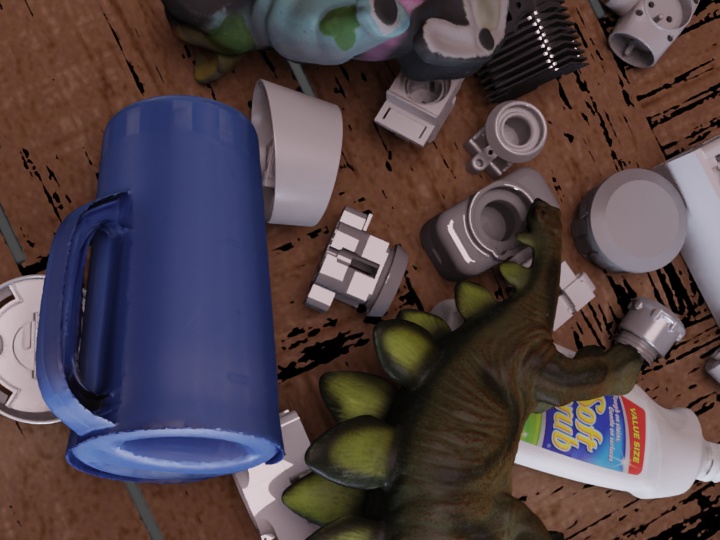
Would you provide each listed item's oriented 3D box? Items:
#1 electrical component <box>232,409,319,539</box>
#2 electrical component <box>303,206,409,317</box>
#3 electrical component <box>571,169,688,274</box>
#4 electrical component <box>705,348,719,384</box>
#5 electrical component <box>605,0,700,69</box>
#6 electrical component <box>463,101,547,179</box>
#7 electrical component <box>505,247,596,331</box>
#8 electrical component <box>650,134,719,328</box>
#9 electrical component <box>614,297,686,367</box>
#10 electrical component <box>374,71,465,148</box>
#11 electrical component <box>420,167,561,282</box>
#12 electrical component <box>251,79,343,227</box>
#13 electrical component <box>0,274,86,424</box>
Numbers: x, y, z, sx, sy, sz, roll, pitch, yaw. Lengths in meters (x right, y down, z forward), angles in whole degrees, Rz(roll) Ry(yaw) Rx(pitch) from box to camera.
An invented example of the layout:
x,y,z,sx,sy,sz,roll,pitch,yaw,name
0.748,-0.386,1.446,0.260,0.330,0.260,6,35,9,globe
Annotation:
x,y,z,sx,sy,sz,roll,pitch,yaw,name
-0.056,0.152,0.765,0.056,0.050,0.089,-24,89,-13,electrical component
0.000,0.000,0.791,0.057,0.058,0.078,23,80,-5,electrical component
0.210,-0.036,0.842,0.080,0.051,0.080,1,84,-12,electrical component
0.308,0.087,0.854,0.065,0.044,0.044,44,77,1,electrical component
0.226,-0.217,0.869,0.079,0.044,0.077,37,78,-6,electrical component
0.115,-0.103,0.827,0.066,0.055,0.048,-43,93,-13,electrical component
0.141,0.011,0.826,0.066,0.048,0.055,-38,100,-13,electrical component
0.298,-0.030,0.840,0.062,0.089,0.150,-27,90,-13,electrical component
0.219,0.055,0.838,0.048,0.048,0.062,38,85,-5,electrical component
0.048,-0.131,0.811,0.042,0.063,0.081,30,79,7,electrical component
0.100,-0.035,0.814,0.095,0.059,0.053,-30,90,-13,electrical component
-0.051,-0.081,0.769,0.064,0.099,0.099,10,82,-17,electrical component
-0.219,0.053,0.732,0.099,0.064,0.099,1,86,-22,electrical component
